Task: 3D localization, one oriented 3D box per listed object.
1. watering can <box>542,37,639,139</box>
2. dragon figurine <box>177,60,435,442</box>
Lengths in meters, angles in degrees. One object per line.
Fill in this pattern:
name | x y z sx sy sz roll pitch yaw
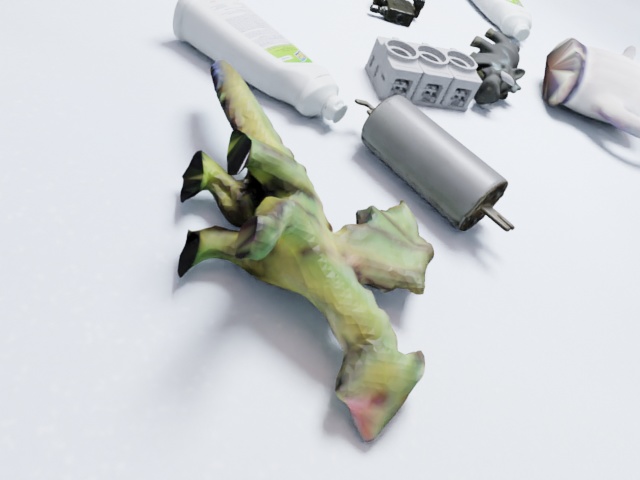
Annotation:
watering can | 0.508 -0.291 0.922 0.224 0.101 0.356 20 44 -2
dragon figurine | 0.002 -0.025 0.497 0.241 0.120 0.420 19 43 -28
